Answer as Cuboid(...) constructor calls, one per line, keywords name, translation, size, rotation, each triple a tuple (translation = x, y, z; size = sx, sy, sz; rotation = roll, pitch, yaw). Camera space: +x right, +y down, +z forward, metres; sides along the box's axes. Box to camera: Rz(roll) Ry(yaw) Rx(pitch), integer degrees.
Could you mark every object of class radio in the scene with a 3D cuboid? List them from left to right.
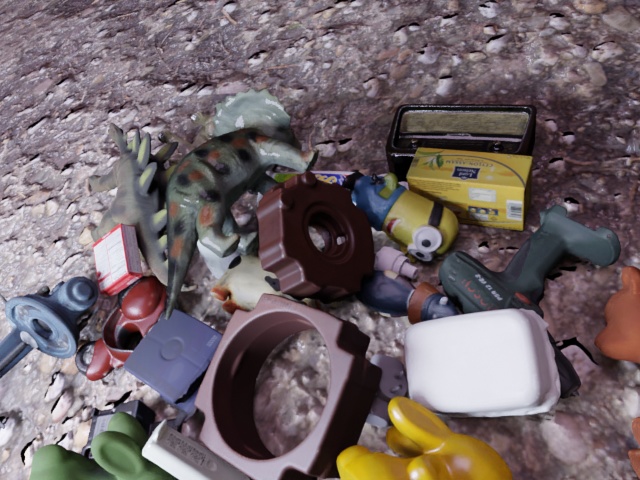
Cuboid(name="radio", translation=(0.228, -0.155, 0.883), size=(0.230, 0.073, 0.131), rotation=(6, 53, 25))

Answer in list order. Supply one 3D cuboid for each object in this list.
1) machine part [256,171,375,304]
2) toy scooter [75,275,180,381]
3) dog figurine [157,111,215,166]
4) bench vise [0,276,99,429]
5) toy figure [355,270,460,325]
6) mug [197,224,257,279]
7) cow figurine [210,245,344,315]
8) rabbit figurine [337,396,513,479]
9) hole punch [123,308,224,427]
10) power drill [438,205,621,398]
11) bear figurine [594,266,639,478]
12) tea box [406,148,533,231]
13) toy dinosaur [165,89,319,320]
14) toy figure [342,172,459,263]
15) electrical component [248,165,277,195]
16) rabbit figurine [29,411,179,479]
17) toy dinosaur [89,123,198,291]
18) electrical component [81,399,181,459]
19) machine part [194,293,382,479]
Cuboid(name="machine part", translation=(-0.001, -0.002, 0.711), size=(0.056, 0.179, 0.179), rotation=(-28, 36, 45))
Cuboid(name="toy scooter", translation=(-0.272, 0.141, 0.813), size=(0.135, 0.075, 0.184), rotation=(16, 61, 31))
Cuboid(name="dog figurine", translation=(-0.199, -0.135, 1.018), size=(0.172, 0.121, 0.191), rotation=(-32, 62, -4))
Cuboid(name="bench vise", translation=(-0.436, 0.145, 0.798), size=(0.224, 0.128, 0.241), rotation=(-17, 27, 33))
Cuboid(name="toy figure", translation=(0.121, 0.080, 0.730), size=(0.155, 0.064, 0.058), rotation=(17, 51, 32))
Cuboid(name="mug", translation=(-0.154, -0.004, 0.870), size=(0.081, 0.107, 0.109), rotation=(-4, 53, 15))
Cuboid(name="cow figurine", translation=(-0.051, 0.063, 0.797), size=(0.195, 0.085, 0.127), rotation=(9, 62, 27))
Cuboid(name="rabbit figurine", translation=(0.113, 0.256, 0.570), size=(0.173, 0.121, 0.162), rotation=(-13, 41, -13))
Cuboid(name="hole punch", translation=(-0.188, 0.162, 0.729), size=(0.116, 0.092, 0.142), rotation=(0, 44, 50))
Cuboid(name="power drill", translation=(0.284, 0.063, 0.685), size=(0.207, 0.085, 0.232), rotation=(-43, 48, -8))
Cuboid(name="bear figurine", translation=(0.347, 0.135, 0.568), size=(0.132, 0.120, 0.196), rotation=(-25, 46, 3))
Cuboid(name="tea box", translation=(0.224, -0.077, 0.804), size=(0.170, 0.098, 0.068), rotation=(11, 56, 25))
Cuboid(name="toy dinosaur", translation=(-0.143, -0.085, 0.790), size=(0.192, 0.131, 0.405), rotation=(34, 56, 13))
Cuboid(name="toy figure", translation=(0.119, -0.042, 0.794), size=(0.180, 0.082, 0.089), rotation=(35, 75, 16))
Cuboid(name="electrical component", translation=(-0.132, -0.167, 0.982), size=(0.058, 0.134, 0.115), rotation=(7, 53, 25))
Cuboid(name="rabbit figurine", translation=(-0.248, 0.292, 0.647), size=(0.170, 0.121, 0.159), rotation=(1, 92, -9))
Cuboid(name="toy dinosaur", translation=(-0.299, -0.062, 0.907), size=(0.198, 0.105, 0.472), rotation=(-48, 52, 26))
Cuboid(name="electrical component", translation=(-0.253, 0.259, 0.724), size=(0.119, 0.047, 0.075), rotation=(-10, 49, 14))
Cuboid(name="machine part", translation=(-0.040, 0.179, 0.651), size=(0.202, 0.087, 0.201), rotation=(13, 74, 40))
